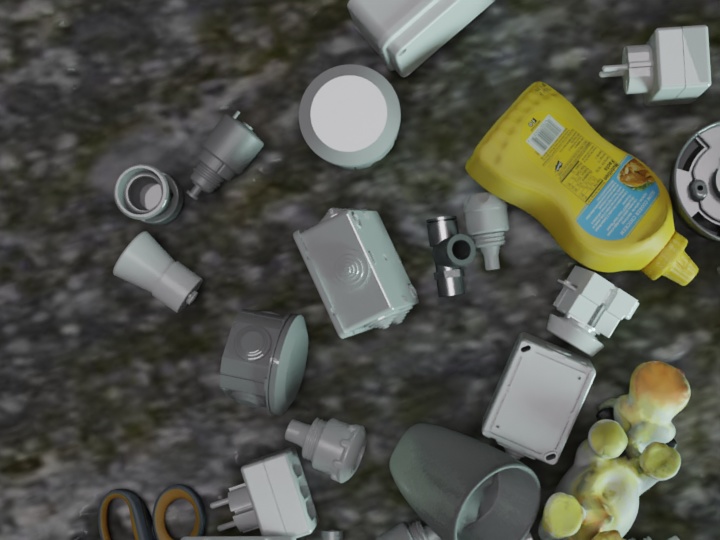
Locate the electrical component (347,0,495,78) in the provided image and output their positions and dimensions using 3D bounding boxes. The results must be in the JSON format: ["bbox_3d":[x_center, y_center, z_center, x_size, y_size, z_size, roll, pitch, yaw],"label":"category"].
[{"bbox_3d":[0.053,-0.214,0.850,0.113,0.078,0.057,-41,81,2],"label":"electrical component"}]

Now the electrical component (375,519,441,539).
[{"bbox_3d":[0.044,0.216,0.845,0.062,0.043,0.043,-31,85,0],"label":"electrical component"}]

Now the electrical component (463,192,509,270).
[{"bbox_3d":[0.102,-0.031,0.857,0.035,0.035,0.061,-7,89,5],"label":"electrical component"}]

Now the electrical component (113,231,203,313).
[{"bbox_3d":[-0.162,0.004,0.876,0.065,0.044,0.044,36,90,1],"label":"electrical component"}]

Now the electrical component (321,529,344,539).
[{"bbox_3d":[-0.021,0.237,0.850,0.048,0.048,0.062,-3,80,5],"label":"electrical component"}]

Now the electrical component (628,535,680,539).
[{"bbox_3d":[0.220,0.226,0.828,0.062,0.043,0.043,-27,85,2],"label":"electrical component"}]

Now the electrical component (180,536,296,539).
[{"bbox_3d":[-0.094,0.251,0.824,0.100,0.048,0.099,1,127,-6],"label":"electrical component"}]

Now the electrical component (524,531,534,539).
[{"bbox_3d":[0.106,0.221,0.839,0.062,0.043,0.043,-23,85,2],"label":"electrical component"}]

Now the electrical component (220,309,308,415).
[{"bbox_3d":[-0.074,0.071,0.846,0.051,0.080,0.080,11,88,11],"label":"electrical component"}]

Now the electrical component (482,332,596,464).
[{"bbox_3d":[0.136,0.104,0.837,0.062,0.061,0.096,23,97,6],"label":"electrical component"}]

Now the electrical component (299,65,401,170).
[{"bbox_3d":[-0.007,-0.120,0.864,0.080,0.051,0.080,0,87,5],"label":"electrical component"}]

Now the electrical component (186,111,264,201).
[{"bbox_3d":[-0.113,-0.090,0.877,0.040,0.040,0.078,39,91,6],"label":"electrical component"}]

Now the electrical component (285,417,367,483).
[{"bbox_3d":[-0.029,0.138,0.856,0.062,0.048,0.048,20,89,13],"label":"electrical component"}]

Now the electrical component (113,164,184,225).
[{"bbox_3d":[-0.170,-0.060,0.873,0.045,0.055,0.045,0,87,5],"label":"electrical component"}]

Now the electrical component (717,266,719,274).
[{"bbox_3d":[0.335,0.009,0.828,0.083,0.047,0.075,-30,85,3],"label":"electrical component"}]

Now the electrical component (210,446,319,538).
[{"bbox_3d":[-0.081,0.185,0.855,0.077,0.047,0.065,-19,85,4],"label":"electrical component"}]

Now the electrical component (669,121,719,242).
[{"bbox_3d":[0.289,-0.066,0.827,0.099,0.064,0.099,0,87,5],"label":"electrical component"}]

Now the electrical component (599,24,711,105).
[{"bbox_3d":[0.226,-0.158,0.837,0.077,0.066,0.047,-3,87,5],"label":"electrical component"}]

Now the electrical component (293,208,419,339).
[{"bbox_3d":[0.000,0.000,0.834,0.048,0.100,0.099,-26,85,16],"label":"electrical component"}]

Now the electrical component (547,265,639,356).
[{"bbox_3d":[0.178,0.033,0.839,0.066,0.048,0.055,31,91,-15],"label":"electrical component"}]
